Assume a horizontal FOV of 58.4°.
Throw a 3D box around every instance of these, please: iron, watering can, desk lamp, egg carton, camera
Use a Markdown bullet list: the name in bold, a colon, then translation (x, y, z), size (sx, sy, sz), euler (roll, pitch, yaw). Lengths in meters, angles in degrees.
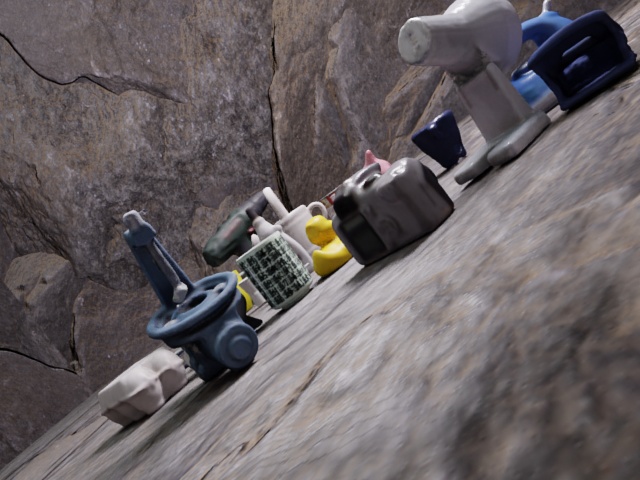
- **iron**: translation (0.324, -0.269, 0.911), size (0.258, 0.141, 0.118), euler (-38, 3, -13)
- **watering can**: translation (-0.070, -0.029, 1.254), size (0.173, 0.194, 0.101), euler (-38, 4, -19)
- **desk lamp**: translation (0.205, -0.215, 0.759), size (0.204, 0.213, 0.117), euler (-40, 4, -41)
- **egg carton**: translation (-0.268, 0.224, 0.871), size (0.150, 0.069, 0.107), euler (-34, 4, 42)
- **camera**: translation (0.093, -0.056, 0.698), size (0.137, 0.101, 0.143), euler (-39, 4, -38)

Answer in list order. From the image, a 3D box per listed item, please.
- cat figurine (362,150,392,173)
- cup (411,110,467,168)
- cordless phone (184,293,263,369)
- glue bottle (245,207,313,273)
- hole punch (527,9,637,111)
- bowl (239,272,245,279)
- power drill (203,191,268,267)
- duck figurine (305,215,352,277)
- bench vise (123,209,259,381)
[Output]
- **cat figurine**: translation (0.094, -0.077, 0.848), size (0.067, 0.118, 0.128), euler (-36, 3, 16)
- **cup**: translation (0.235, -0.185, 1.087), size (0.091, 0.095, 0.118), euler (-36, 3, 14)
- **cordless phone**: translation (-0.189, 0.093, 0.861), size (0.147, 0.185, 0.094), euler (-34, 5, 42)
- **glue bottle**: translation (-0.086, 0.007, 1.102), size (0.078, 0.173, 0.037), euler (-37, 3, 1)
- **hole punch**: translation (0.328, -0.229, 0.722), size (0.108, 0.091, 0.101), euler (-35, 4, 36)
- **bowl**: translation (-0.171, 0.109, 1.461), size (0.167, 0.075, 0.167), euler (-37, 3, 3)
- **power drill**: translation (-0.152, 0.018, 1.348), size (0.230, 0.208, 0.075), euler (-39, 4, -35)
- **duck figurine**: translation (0.008, 0.003, 0.905), size (0.077, 0.086, 0.105), euler (-35, 4, 30)
- **bench vise**: translation (-0.180, 0.075, 0.698), size (0.122, 0.220, 0.207), euler (-40, 5, -42)
